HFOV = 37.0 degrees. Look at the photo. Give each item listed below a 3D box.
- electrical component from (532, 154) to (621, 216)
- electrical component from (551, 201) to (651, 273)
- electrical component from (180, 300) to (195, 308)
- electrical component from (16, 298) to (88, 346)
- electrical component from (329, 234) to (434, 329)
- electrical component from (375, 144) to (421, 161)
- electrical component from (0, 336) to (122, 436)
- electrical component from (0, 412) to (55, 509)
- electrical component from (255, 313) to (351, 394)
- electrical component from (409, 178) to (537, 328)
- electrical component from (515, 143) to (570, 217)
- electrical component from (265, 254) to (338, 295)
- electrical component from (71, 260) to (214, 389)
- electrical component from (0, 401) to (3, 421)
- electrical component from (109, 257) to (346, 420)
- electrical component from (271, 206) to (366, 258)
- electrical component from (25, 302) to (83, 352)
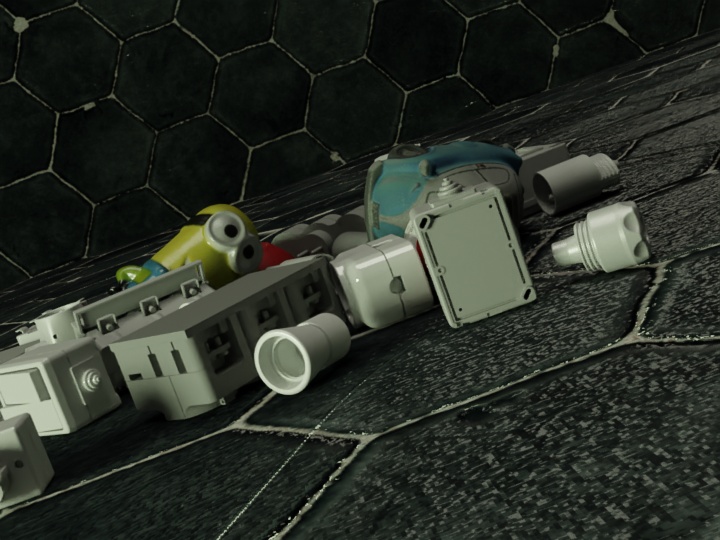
[{"bbox_3d":[0.209,-0.086,1.017,0.081,0.043,0.043,-22,9,-13],"label":"electrical component"},{"bbox_3d":[0.161,-0.019,0.722,0.062,0.043,0.043,-18,9,21],"label":"electrical component"},{"bbox_3d":[-0.118,0.047,0.900,0.047,0.055,0.055,-22,8,-36],"label":"electrical component"},{"bbox_3d":[-0.305,0.074,1.105,0.079,0.063,0.121,-19,9,5],"label":"electrical component"},{"bbox_3d":[0.014,0.009,0.836,0.059,0.053,0.095,-21,9,-7],"label":"electrical component"},{"bbox_3d":[0.054,-0.075,1.154,0.061,0.096,0.061,-17,38,20],"label":"electrical component"},{"bbox_3d":[-0.241,0.094,0.850,0.096,0.061,0.061,-12,12,41],"label":"electrical component"},{"bbox_3d":[-0.237,0.130,0.672,0.066,0.047,0.076,-20,8,-2],"label":"electrical component"},{"bbox_3d":[-0.035,0.053,0.726,0.044,0.044,0.065,-14,6,32],"label":"electrical component"},{"bbox_3d":[0.073,-0.018,0.734,0.062,0.096,0.061,-20,9,2],"label":"electrical component"},{"bbox_3d":[0.151,-0.086,1.104,0.109,0.056,0.109,-22,9,-14],"label":"electrical component"},{"bbox_3d":[-0.058,0.011,1.017,0.043,0.043,0.081,-27,12,-40],"label":"electrical component"},{"bbox_3d":[-0.178,0.052,0.938,0.121,0.078,0.063,-24,32,-28],"label":"electrical component"},{"bbox_3d":[-0.323,0.112,0.907,0.044,0.065,0.044,-19,7,2],"label":"electrical component"},{"bbox_3d":[-0.093,0.050,0.795,0.089,0.061,0.150,-12,12,42],"label":"electrical component"},{"bbox_3d":[-0.042,-0.027,1.178,0.138,0.052,0.074,-14,10,31],"label":"electrical component"},{"bbox_3d":[-0.273,0.079,0.963,0.079,0.077,0.043,-26,11,-31],"label":"electrical component"}]
